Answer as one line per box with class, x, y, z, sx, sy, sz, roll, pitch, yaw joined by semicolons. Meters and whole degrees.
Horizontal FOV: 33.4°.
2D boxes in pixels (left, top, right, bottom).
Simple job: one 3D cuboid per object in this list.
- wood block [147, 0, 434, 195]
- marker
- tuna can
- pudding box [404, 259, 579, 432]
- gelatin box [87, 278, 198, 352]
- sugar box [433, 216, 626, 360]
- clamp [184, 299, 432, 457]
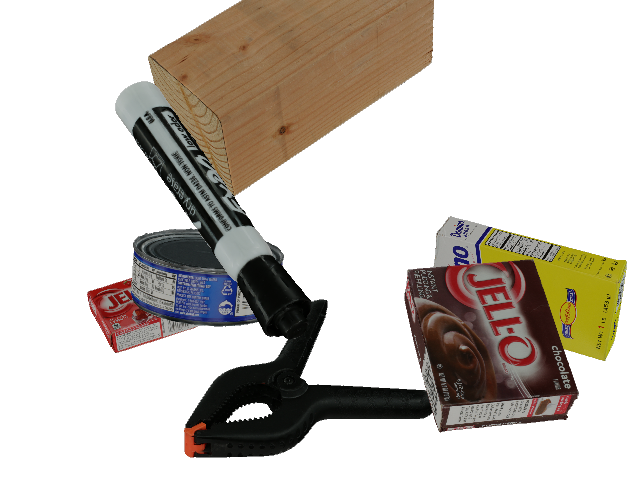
wood block;-0.017;-0.139;0.824;0.205;0.091;0.090;-36;59;-21
marker;-0.039;-0.012;0.380;0.020;0.020;0.121;0;44;-47
tuna can;-0.065;0.020;0.610;0.086;0.034;0.086;6;14;-2
pudding box;0.110;0.068;0.707;0.090;0.113;0.039;-5;-37;-6
gelatin box;-0.174;0.066;1.041;0.089;0.030;0.073;-17;38;-22
sugar box;0.194;0.045;1.012;0.176;0.093;0.048;13;34;21
clamp;-0.017;0.133;0.899;0.209;0.036;0.165;-27;45;-36
